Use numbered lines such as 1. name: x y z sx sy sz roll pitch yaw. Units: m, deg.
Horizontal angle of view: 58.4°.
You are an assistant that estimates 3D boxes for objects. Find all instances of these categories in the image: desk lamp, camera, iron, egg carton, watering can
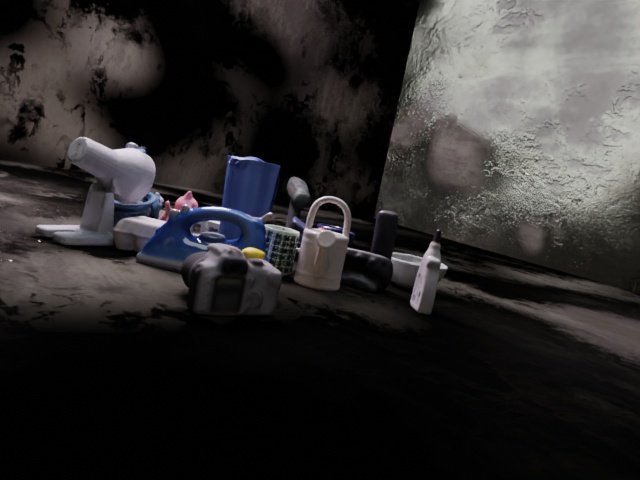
1. desk lamp: -0.459 -0.100 1.197 0.117 0.213 0.204 15 7 28
2. camera: -0.151 0.054 0.909 0.144 0.101 0.136 7 8 -37
3. iron: -0.217 -0.005 1.121 0.258 0.141 0.118 10 7 -11
4. egg carton: -0.352 -0.006 1.208 0.150 0.069 0.107 12 7 5
5. watering can: 0.013 0.005 1.212 0.101 0.194 0.172 9 7 -22

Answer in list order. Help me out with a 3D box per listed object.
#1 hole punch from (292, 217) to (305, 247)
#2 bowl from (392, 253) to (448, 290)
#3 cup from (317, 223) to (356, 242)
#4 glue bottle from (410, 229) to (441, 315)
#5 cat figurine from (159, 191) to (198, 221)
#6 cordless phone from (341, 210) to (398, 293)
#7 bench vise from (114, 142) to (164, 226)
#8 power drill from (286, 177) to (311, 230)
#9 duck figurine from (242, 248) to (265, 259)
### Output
1. hole punch: -0.047 -0.020 1.774 0.101 0.091 0.108 11 7 -2
2. bowl: 0.233 0.084 1.442 0.167 0.075 0.167 11 7 -1
3. cup: 0.041 0.009 1.665 0.117 0.095 0.092 13 7 15
4. glue bottle: 0.227 0.063 1.183 0.037 0.173 0.078 11 7 -5
5. cat figurine: -0.384 -0.080 1.574 0.067 0.118 0.128 15 7 28
6. cordless phone: 0.104 0.016 1.315 0.147 0.185 0.094 13 7 12
7. bench vise: -0.442 -0.119 1.360 0.121 0.220 0.207 11 7 -5
8. power drill: -0.087 -0.100 1.874 0.076 0.208 0.229 10 7 -15
9. duck figurine: -0.119 0.057 1.007 0.105 0.086 0.077 10 7 -13
